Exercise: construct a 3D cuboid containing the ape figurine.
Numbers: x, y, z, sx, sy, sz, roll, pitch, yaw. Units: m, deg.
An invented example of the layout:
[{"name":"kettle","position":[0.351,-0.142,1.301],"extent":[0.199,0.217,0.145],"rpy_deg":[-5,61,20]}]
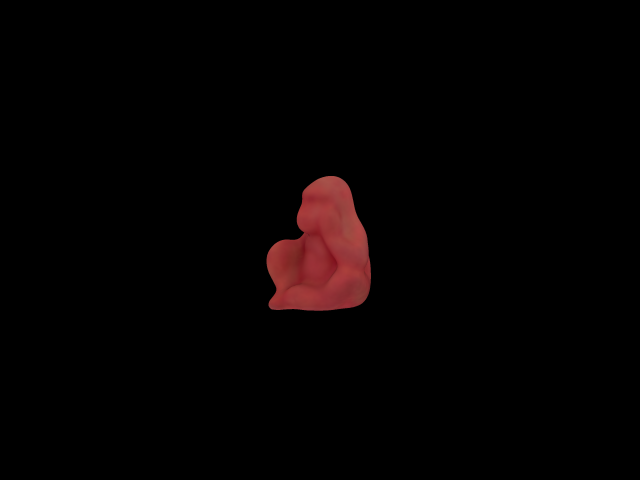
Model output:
[{"name":"ape figurine","position":[0.004,0.001,0.400],"extent":[0.076,0.092,0.077],"rpy_deg":[-3,5,-37]}]
